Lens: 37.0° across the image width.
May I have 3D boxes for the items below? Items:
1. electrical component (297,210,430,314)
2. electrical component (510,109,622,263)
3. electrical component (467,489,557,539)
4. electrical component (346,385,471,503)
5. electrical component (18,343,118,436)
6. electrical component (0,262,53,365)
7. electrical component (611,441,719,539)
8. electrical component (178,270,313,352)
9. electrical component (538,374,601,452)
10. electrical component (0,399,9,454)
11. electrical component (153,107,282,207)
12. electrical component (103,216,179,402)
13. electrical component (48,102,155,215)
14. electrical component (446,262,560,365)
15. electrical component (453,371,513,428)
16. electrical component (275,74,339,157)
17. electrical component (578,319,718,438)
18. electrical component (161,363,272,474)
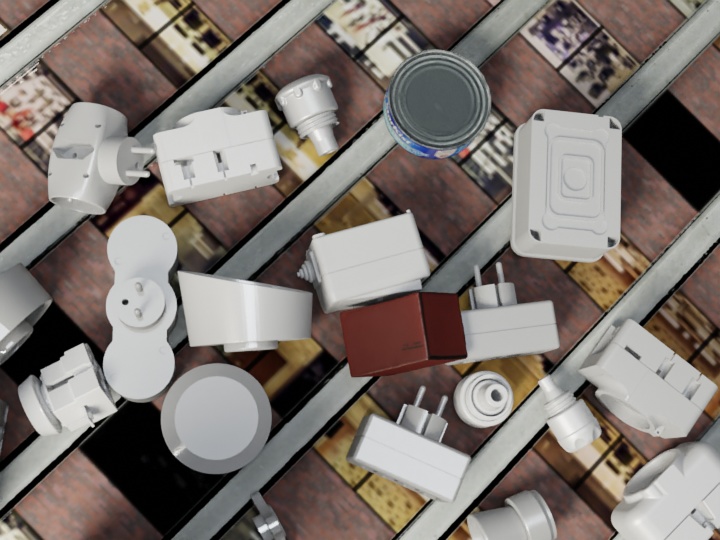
[{"bbox_3d":[0.000,0.000,0.835,0.096,0.061,0.061,-15,82,-11],"label":"electrical component"},{"bbox_3d":[0.166,-0.067,0.875,0.078,0.057,0.113,5,78,-7],"label":"electrical component"},{"bbox_3d":[0.116,0.197,0.822,0.055,0.045,0.045,-20,83,-12],"label":"electrical component"},{"bbox_3d":[0.043,0.127,0.824,0.083,0.047,0.075,24,77,-3],"label":"electrical component"},{"bbox_3d":[-0.217,0.091,0.792,0.055,0.048,0.066,-27,54,-7],"label":"electrical component"},{"bbox_3d":[-0.273,0.036,0.773,0.064,0.099,0.099,44,76,-5],"label":"electrical component"},{"bbox_3d":[0.247,0.180,0.839,0.095,0.053,0.059,-41,87,-13],"label":"electrical component"},{"bbox_3d":[-0.084,0.028,0.801,0.099,0.099,0.064,-3,86,-9],"label":"electrical component"},{"bbox_3d":[0.162,0.111,0.851,0.035,0.035,0.061,-30,82,-13],"label":"electrical component"},{"bbox_3d":[-0.285,0.137,0.744,0.056,0.109,0.108,8,78,-9],"label":"electrical component"},{"bbox_3d":[-0.113,-0.091,0.843,0.089,0.050,0.055,-14,81,-11],"label":"electrical component"},{"bbox_3d":[-0.163,0.027,0.800,0.052,0.073,0.138,1,79,-8],"label":"electrical component"},{"bbox_3d":[-0.193,-0.084,0.825,0.079,0.043,0.077,5,77,22],"label":"electrical component"},{"bbox_3d":[0.106,0.032,0.851,0.083,0.047,0.075,-7,81,-9],"label":"electrical component"},{"bbox_3d":[0.098,0.099,0.830,0.043,0.062,0.043,2,79,-8],"label":"electrical component"},{"bbox_3d":[-0.037,-0.123,0.864,0.048,0.048,0.062,-23,90,-12],"label":"electrical component"},{"bbox_3d":[0.226,0.091,0.856,0.089,0.050,0.055,38,76,0],"label":"electrical component"},{"bbox_3d":[-0.107,0.112,0.804,0.080,0.051,0.080,2,79,-8],"label":"electrical component"}]
